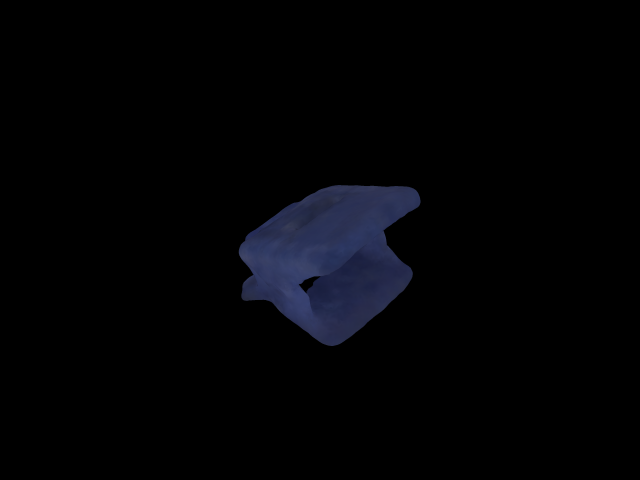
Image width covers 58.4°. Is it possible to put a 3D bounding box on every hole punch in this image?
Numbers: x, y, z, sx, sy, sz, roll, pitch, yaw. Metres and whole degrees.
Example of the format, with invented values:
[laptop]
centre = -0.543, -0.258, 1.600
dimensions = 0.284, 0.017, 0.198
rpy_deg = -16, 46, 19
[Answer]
[hole punch]
centre = 0.004, 0.001, 0.400
dimensions = 0.100, 0.091, 0.109
rpy_deg = 31, 51, 30
